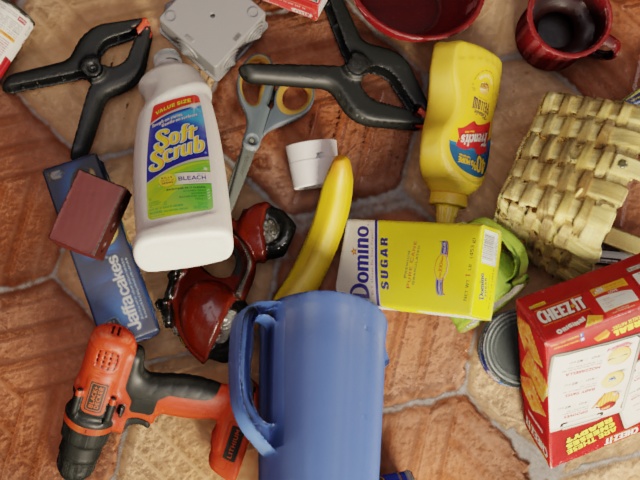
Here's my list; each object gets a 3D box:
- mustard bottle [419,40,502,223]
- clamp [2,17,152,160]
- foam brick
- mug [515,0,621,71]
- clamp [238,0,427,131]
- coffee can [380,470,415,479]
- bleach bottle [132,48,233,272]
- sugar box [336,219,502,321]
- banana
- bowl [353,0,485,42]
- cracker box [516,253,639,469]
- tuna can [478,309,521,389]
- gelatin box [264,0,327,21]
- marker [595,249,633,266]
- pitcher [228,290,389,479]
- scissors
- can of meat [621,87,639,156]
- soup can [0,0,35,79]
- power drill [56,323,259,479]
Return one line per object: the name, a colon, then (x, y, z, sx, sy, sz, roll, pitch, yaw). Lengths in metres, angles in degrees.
mustard bottle: (0.147, -0.110, 1.147, 0.058, 0.096, 0.191, 5, 84, 39)
clamp: (-0.241, -0.169, 1.152, 0.171, 0.039, 0.120, -36, 89, -7)
foam brick: (-0.230, -0.024, 1.068, 0.051, 0.053, 0.078, 23, 83, -1)
mug: (0.273, -0.229, 1.170, 0.117, 0.081, 0.093, 23, 83, -1)
clamp: (0.026, -0.181, 1.166, 0.210, 0.036, 0.164, 41, 72, -1)
coffee can: (0.031, 0.296, 1.085, 0.140, 0.103, 0.103, -8, 84, -4)
bleach bottle: (-0.153, -0.093, 1.103, 0.102, 0.068, 0.251, -8, 60, -7)
sugar box: (0.097, 0.028, 1.095, 0.177, 0.048, 0.093, 3, 81, 40)
banana: (-0.004, 0.005, 1.126, 0.037, 0.069, 0.198, 26, 96, 15)
bowl: (0.097, -0.275, 1.166, 0.162, 0.055, 0.162, 4, 68, -10)
cracker box: (0.287, 0.120, 1.074, 0.164, 0.213, 0.072, -20, 46, -6)
tuna can: (0.215, 0.117, 1.152, 0.086, 0.034, 0.086, 0, 84, -4)
gelatin box: (-0.019, -0.289, 1.155, 0.073, 0.030, 0.089, 22, 68, 8)
marker: (0.285, 0.016, 1.175, 0.121, 0.020, 0.020, 6, 83, -3)
pitcher: (-0.009, 0.176, 1.029, 0.149, 0.145, 0.243, -2, 54, 6)
scissors: (-0.054, -0.109, 1.145, 0.096, 0.016, 0.202, 6, 68, -12)
can of meat: (0.384, -0.138, 1.181, 0.102, 0.057, 0.084, -31, 84, -7)
soup can: (-0.358, -0.207, 1.134, 0.068, 0.068, 0.102, 30, 82, 0)
power drill: (-0.166, 0.187, 1.088, 0.187, 0.057, 0.185, 16, 113, -10)
